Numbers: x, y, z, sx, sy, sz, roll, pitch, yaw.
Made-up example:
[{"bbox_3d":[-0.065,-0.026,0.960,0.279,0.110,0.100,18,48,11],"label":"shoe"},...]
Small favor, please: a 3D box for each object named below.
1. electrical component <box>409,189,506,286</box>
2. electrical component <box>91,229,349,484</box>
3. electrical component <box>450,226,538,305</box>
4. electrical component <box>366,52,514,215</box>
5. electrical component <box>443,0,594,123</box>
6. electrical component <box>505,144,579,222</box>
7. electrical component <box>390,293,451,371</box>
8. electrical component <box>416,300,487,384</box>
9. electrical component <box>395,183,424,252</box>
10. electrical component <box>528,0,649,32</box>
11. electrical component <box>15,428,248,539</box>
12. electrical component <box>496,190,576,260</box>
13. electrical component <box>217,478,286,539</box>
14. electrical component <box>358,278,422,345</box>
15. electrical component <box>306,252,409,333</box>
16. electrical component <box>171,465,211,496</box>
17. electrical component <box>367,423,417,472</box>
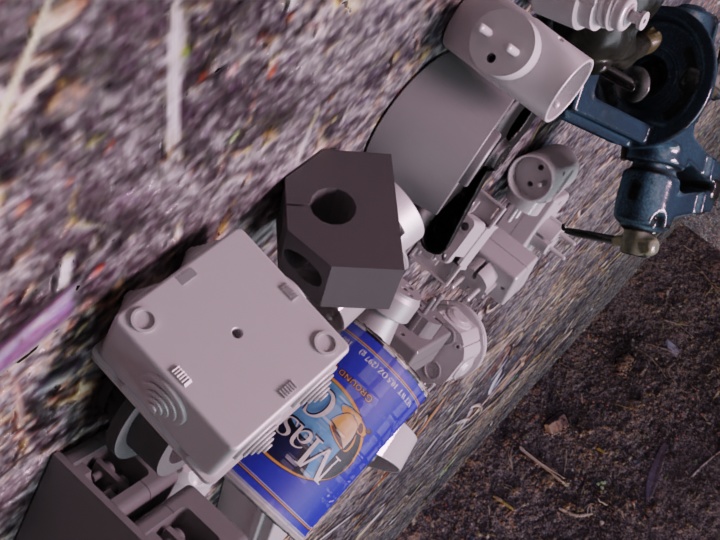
[{"bbox_3d":[0.075,-0.031,0.871,0.081,0.042,0.064,-54,161,12],"label":"electrical component"},{"bbox_3d":[-0.066,0.039,0.523,0.100,0.099,0.048,-40,175,-34],"label":"electrical component"},{"bbox_3d":[0.117,0.002,1.022,0.077,0.066,0.047,-40,162,-32],"label":"electrical component"},{"bbox_3d":[0.051,-0.085,0.673,0.099,0.064,0.099,-56,178,-3],"label":"electrical component"},{"bbox_3d":[0.084,-0.124,0.602,0.043,0.077,0.079,-54,164,14],"label":"electrical component"},{"bbox_3d":[0.163,-0.077,1.008,0.077,0.043,0.079,-26,151,-58],"label":"electrical component"},{"bbox_3d":[0.053,0.052,0.995,0.075,0.047,0.083,-57,164,23],"label":"electrical component"},{"bbox_3d":[0.081,0.072,1.065,0.051,0.080,0.080,-13,141,-58],"label":"electrical component"},{"bbox_3d":[0.003,-0.026,0.651,0.047,0.055,0.055,-42,163,-17],"label":"electrical component"},{"bbox_3d":[0.145,-0.170,0.677,0.040,0.078,0.040,-41,148,-33],"label":"electrical component"},{"bbox_3d":[-0.148,0.190,0.628,0.060,0.105,0.186,-29,154,-55],"label":"electrical component"},{"bbox_3d":[0.185,-0.041,1.098,0.083,0.076,0.047,-58,163,26],"label":"electrical component"},{"bbox_3d":[-0.076,0.192,0.940,0.078,0.057,0.113,-40,162,-34],"label":"electrical component"},{"bbox_3d":[0.017,0.033,0.849,0.055,0.045,0.045,-55,165,15],"label":"electrical component"},{"bbox_3d":[0.000,0.000,0.723,0.081,0.043,0.043,-43,163,-27],"label":"electrical component"},{"bbox_3d":[-0.121,0.138,0.707,0.043,0.043,0.062,-27,154,-57],"label":"electrical component"},{"bbox_3d":[0.001,0.152,0.998,0.064,0.099,0.099,-53,166,-15],"label":"electrical component"}]
